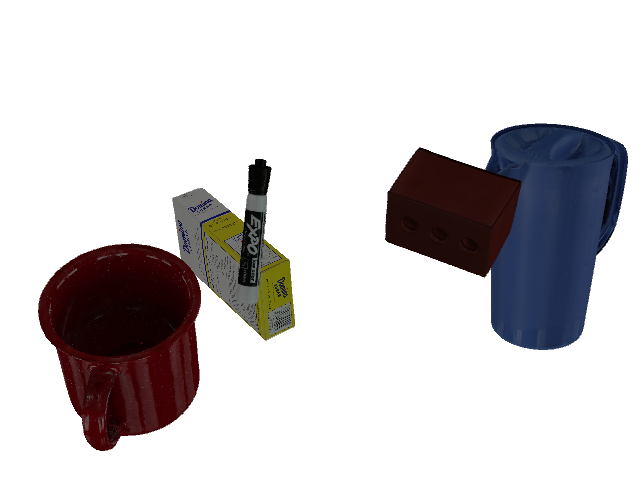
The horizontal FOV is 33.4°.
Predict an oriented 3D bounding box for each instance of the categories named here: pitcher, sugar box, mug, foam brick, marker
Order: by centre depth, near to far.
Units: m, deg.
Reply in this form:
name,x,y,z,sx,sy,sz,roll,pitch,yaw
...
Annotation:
name,x,y,z,sx,sy,sz,roll,pitch,yaw
mug,-0.116,0.071,0.631,0.093,0.081,0.117,4,45,3
foam brick,0.091,-0.020,0.737,0.078,0.053,0.051,20,50,19
marker,-0.056,-0.007,0.886,0.020,0.121,0.020,6,13,-2
sugar box,-0.094,0.022,1.148,0.048,0.093,0.176,-23,41,-25
pitcher,0.263,-0.005,1.214,0.149,0.243,0.144,6,27,14
